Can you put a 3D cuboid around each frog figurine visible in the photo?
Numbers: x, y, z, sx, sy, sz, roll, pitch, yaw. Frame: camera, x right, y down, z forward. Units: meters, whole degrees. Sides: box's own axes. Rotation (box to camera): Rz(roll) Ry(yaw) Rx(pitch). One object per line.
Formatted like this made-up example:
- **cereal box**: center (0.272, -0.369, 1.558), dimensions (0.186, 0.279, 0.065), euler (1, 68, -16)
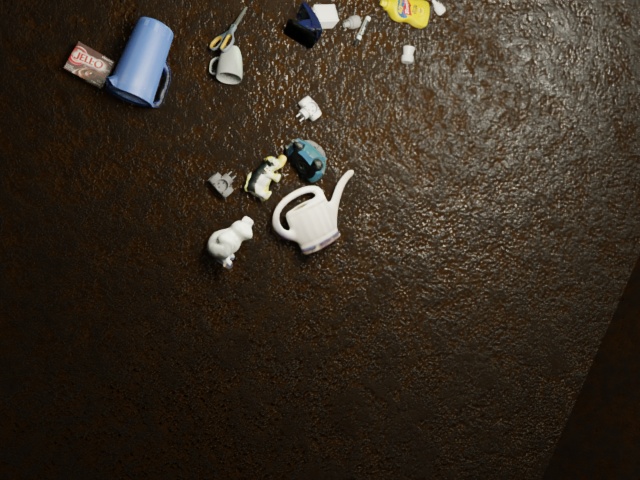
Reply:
- **frog figurine**: center (-0.285, -0.010, 1.634), dimensions (0.123, 0.158, 0.138), euler (27, 14, 6)

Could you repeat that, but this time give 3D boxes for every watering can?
- **watering can**: center (0.005, -0.089, 1.771), dimensions (0.350, 0.222, 0.104), euler (-28, 14, -19)
